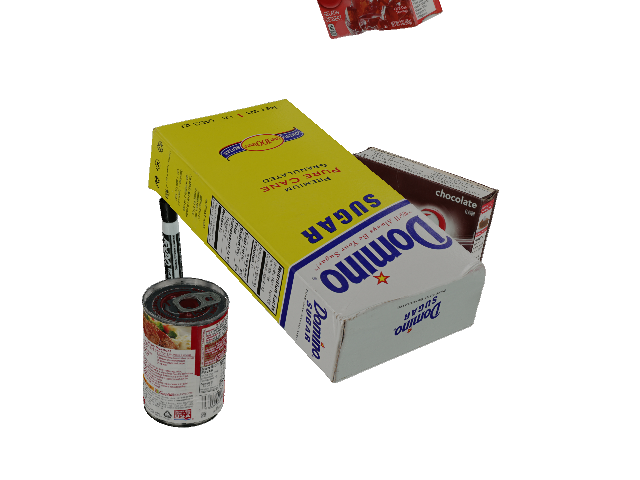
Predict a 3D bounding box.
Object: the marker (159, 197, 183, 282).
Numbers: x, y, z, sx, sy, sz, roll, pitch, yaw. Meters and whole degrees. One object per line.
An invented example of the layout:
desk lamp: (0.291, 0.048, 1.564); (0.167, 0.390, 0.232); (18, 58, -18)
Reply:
marker: (-0.153, 0.007, 1.099); (0.020, 0.121, 0.020); (0, 29, 0)

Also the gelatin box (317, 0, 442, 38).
gelatin box: (0.029, -0.172, 0.686); (0.030, 0.073, 0.089); (-34, 23, -31)

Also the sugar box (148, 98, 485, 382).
sugar box: (-0.007, -0.009, 0.554); (0.093, 0.048, 0.176); (-19, 43, -33)

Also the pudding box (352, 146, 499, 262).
pudding box: (0.071, -0.012, 0.811); (0.114, 0.090, 0.039); (20, 27, 23)

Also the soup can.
soup can: (-0.109, 0.090, 0.858); (0.068, 0.102, 0.068); (4, 29, -2)
